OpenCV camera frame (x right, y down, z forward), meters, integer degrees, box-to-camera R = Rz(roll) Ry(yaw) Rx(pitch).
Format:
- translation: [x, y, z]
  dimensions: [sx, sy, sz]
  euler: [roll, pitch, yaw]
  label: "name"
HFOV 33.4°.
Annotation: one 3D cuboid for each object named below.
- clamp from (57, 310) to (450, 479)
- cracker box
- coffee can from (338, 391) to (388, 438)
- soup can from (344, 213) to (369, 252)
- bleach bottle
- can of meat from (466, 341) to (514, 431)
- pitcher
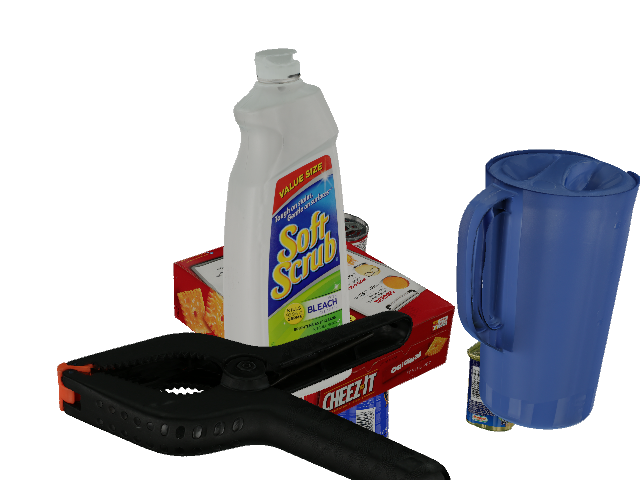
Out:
- translation: [-0.036, 0.079, 0.589]
  dimensions: [0.210, 0.036, 0.164]
  euler: [5, 25, 3]
  label: "clamp"
- translation: [-0.011, 0.067, 0.986]
  dimensions: [0.163, 0.072, 0.214]
  euler: [-20, 36, -36]
  label: "cracker box"
- translation: [0.044, 0.203, 1.466]
  dimensions: [0.103, 0.140, 0.103]
  euler: [-1, 15, 0]
  label: "coffee can"
- translation: [0.015, 0.028, 1.196]
  dimensions: [0.068, 0.102, 0.068]
  euler: [5, 26, -3]
  label: "soup can"
- translation: [-0.031, -0.011, 0.777]
  dimensions: [0.102, 0.251, 0.068]
  euler: [-15, 22, -30]
  label: "bleach bottle"
- translation: [0.201, 0.158, 1.196]
  dimensions: [0.058, 0.084, 0.101]
  euler: [8, 13, 26]
  label: "can of meat"
- translation: [0.199, 0.047, 0.971]
  dimensions: [0.149, 0.243, 0.145]
  euler: [6, 22, 10]
  label: "pitcher"
